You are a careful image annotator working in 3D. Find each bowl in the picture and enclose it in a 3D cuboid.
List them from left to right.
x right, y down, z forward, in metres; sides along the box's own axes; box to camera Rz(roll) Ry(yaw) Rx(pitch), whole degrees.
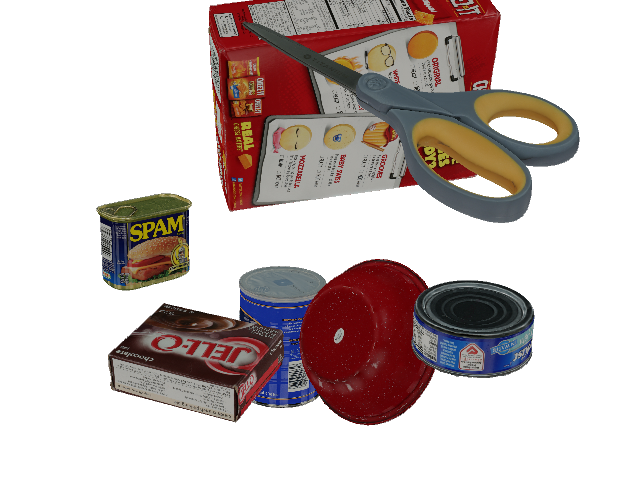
[{"bbox_3d":[0.033,0.092,1.013,0.162,0.162,0.055,0,-11,41],"label":"bowl"}]

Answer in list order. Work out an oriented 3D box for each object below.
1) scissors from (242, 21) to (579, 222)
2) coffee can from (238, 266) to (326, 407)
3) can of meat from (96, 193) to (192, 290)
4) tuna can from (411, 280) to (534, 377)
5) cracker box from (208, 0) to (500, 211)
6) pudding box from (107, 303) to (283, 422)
[{"bbox_3d":[0.049,-0.077,0.544,0.096,0.016,0.202,-22,47,-22],"label":"scissors"},{"bbox_3d":[-0.047,0.113,1.271,0.103,0.140,0.103,2,19,-1],"label":"coffee can"},{"bbox_3d":[-0.191,0.001,1.168,0.101,0.084,0.058,-14,24,-39],"label":"can of meat"},{"bbox_3d":[0.108,0.061,0.755,0.086,0.034,0.086,0,25,0],"label":"tuna can"},{"bbox_3d":[0.022,-0.116,0.847,0.213,0.072,0.164,-9,-43,-9],"label":"cracker box"},{"bbox_3d":[-0.097,0.095,0.844,0.114,0.039,0.090,9,26,19],"label":"pudding box"}]
